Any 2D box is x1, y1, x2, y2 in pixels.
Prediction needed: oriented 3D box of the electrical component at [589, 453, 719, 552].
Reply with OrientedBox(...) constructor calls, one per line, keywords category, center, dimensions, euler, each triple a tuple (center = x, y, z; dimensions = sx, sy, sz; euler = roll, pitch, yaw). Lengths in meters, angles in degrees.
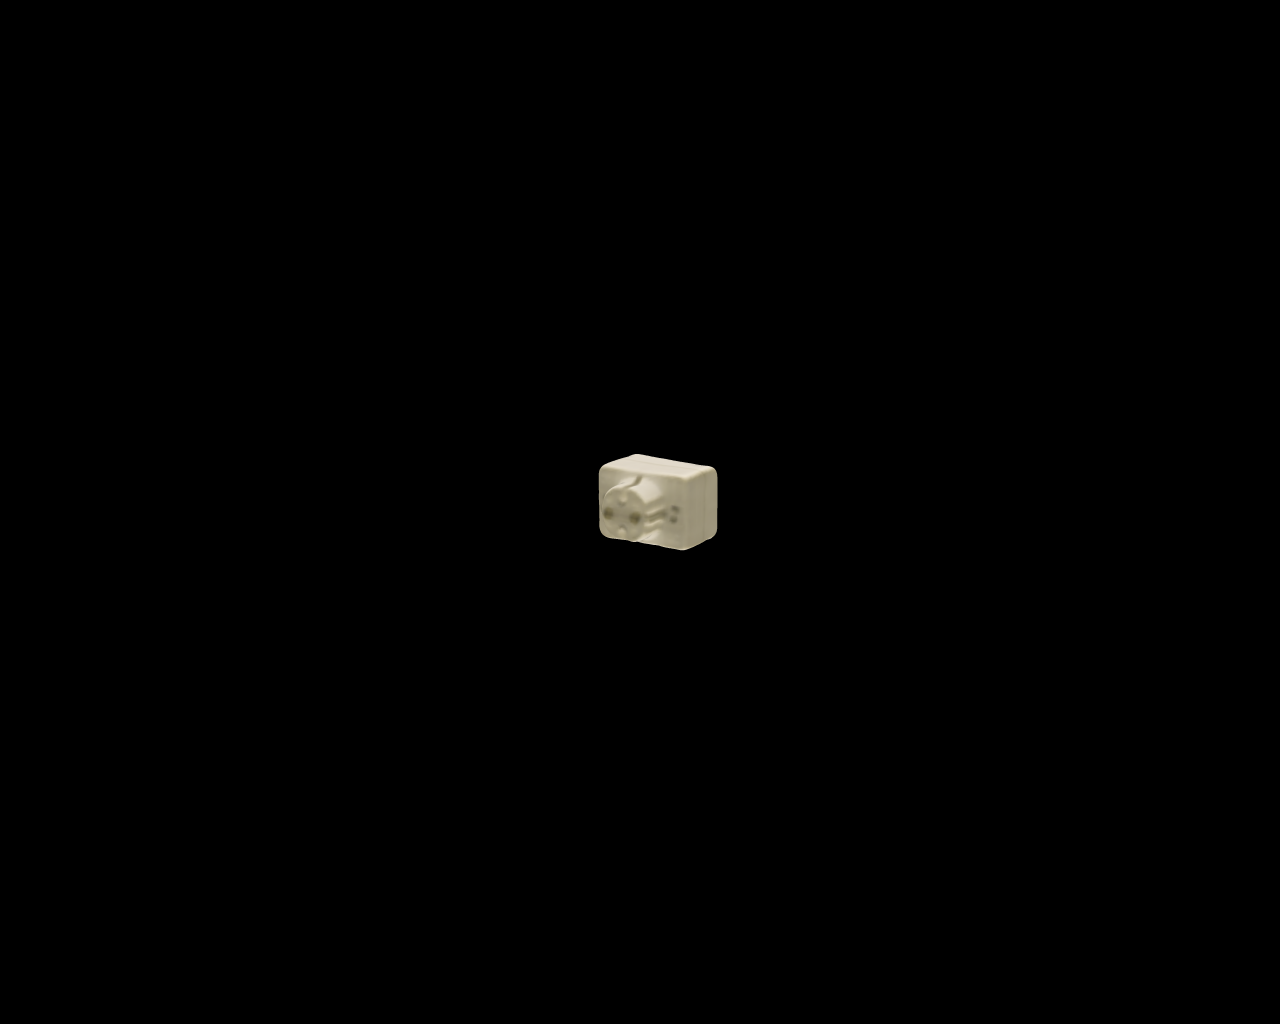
OrientedBox(category="electrical component", center=(0.001, -0.003, 0.650), dimensions=(0.066, 0.047, 0.077), euler=(10, 18, 33))
